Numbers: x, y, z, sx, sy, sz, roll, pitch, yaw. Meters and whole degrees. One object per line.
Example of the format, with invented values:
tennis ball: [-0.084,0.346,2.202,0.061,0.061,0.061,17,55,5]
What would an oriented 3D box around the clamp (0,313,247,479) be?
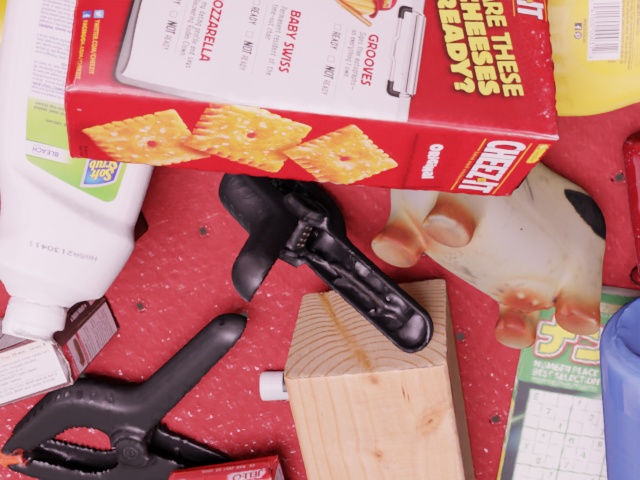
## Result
clamp: [-0.117,0.120,0.701,0.210,0.036,0.164,-2,120,13]

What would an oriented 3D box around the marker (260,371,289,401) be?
marker: [0.022,0.093,0.687,0.121,0.020,0.020,-3,108,9]

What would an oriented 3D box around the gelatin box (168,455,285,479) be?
gelatin box: [-0.053,0.186,0.684,0.073,0.030,0.089,-9,112,11]

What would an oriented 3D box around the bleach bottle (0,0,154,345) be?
bleach bottle: [-0.133,-0.072,0.569,0.102,0.068,0.251,13,82,-10]

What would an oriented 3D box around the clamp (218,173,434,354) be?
clamp: [-0.004,0.001,0.594,0.120,0.171,0.039,30,111,-25]

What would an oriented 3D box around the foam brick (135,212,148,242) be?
foam brick: [-0.149,-0.027,0.654,0.053,0.051,0.078,-17,106,14]

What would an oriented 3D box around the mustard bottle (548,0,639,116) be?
mustard bottle: [0.210,-0.116,0.568,0.192,0.058,0.096,0,104,8]

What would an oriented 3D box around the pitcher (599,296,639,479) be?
pitcher: [0.233,0.145,0.605,0.145,0.149,0.243,-5,117,19]

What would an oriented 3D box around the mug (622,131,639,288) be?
mug: [0.223,-0.025,0.585,0.117,0.093,0.081,-12,102,-2]

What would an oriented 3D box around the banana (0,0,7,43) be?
banana: [-0.145,-0.111,0.629,0.197,0.037,0.069,24,95,-10]

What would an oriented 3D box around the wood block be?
wood block: [0.046,0.139,0.645,0.090,0.090,0.206,-6,117,11]

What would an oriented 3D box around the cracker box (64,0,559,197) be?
cracker box: [-0.005,-0.113,0.507,0.213,0.072,0.164,5,66,-10]

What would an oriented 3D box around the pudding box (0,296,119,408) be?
pudding box: [-0.195,0.074,0.675,0.114,0.090,0.039,-21,104,14]
